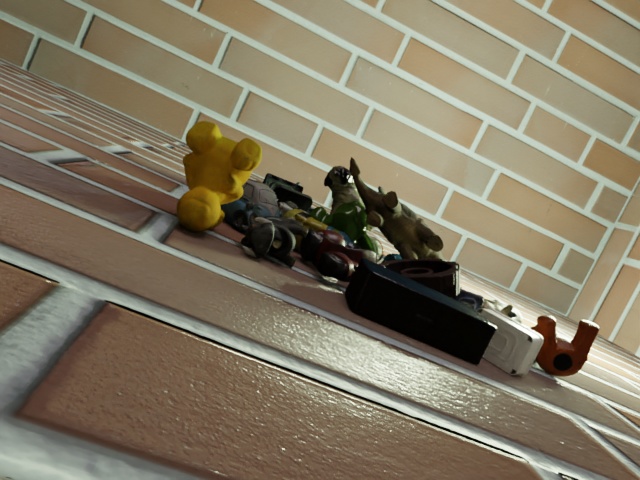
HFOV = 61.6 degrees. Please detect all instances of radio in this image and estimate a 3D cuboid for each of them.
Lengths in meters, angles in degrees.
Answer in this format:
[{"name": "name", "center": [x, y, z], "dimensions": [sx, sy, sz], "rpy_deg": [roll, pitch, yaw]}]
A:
[{"name": "radio", "center": [0.157, 0.112, 0.880], "dimensions": [0.229, 0.073, 0.131], "rpy_deg": [25, 6, -9]}]

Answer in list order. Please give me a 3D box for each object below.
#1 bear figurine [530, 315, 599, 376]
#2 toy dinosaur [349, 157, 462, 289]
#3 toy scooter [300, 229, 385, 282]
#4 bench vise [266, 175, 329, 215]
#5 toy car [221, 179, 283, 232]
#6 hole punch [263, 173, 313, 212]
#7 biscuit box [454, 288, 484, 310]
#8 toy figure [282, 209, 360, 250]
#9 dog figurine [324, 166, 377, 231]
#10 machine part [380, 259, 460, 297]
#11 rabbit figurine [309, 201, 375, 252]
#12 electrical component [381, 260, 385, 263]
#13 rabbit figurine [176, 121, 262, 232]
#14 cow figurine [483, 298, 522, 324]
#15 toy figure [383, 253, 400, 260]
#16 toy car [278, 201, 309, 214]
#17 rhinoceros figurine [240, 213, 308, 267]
[{"name": "bear figurine", "center": [0.488, 0.205, 1.132], "dimensions": [0.120, 0.131, 0.196], "rpy_deg": [8, 11, 8]}, {"name": "toy dinosaur", "center": [0.209, -0.008, 1.224], "dimensions": [0.471, 0.105, 0.199], "rpy_deg": [49, 12, -18]}, {"name": "toy scooter", "center": [0.045, 0.033, 1.009], "dimensions": [0.135, 0.075, 0.184], "rpy_deg": [9, 14, -21]}, {"name": "bench vise", "center": [-0.075, -0.089, 1.422], "dimensions": [0.241, 0.128, 0.223], "rpy_deg": [21, 9, 2]}, {"name": "toy car", "center": [-0.139, -0.070, 1.094], "dimensions": [0.162, 0.103, 0.109], "rpy_deg": [32, 8, 36]}, {"name": "hole punch", "center": [-0.095, -0.089, 1.297], "dimensions": [0.142, 0.115, 0.092], "rpy_deg": [18, 26, -34]}, {"name": "biscuit box", "center": [0.299, 0.135, 1.145], "dimensions": [0.059, 0.062, 0.202], "rpy_deg": [18, -1, 8]}, {"name": "toy figure", "center": [-0.004, 0.000, 1.130], "dimensions": [0.180, 0.082, 0.089], "rpy_deg": [24, 10, 3]}, {"name": "dog figurine", "center": [0.048, -0.084, 1.393], "dimensions": [0.190, 0.172, 0.121], "rpy_deg": [51, -30, 11]}, {"name": "machine part", "center": [0.189, 0.077, 1.046], "dimensions": [0.179, 0.056, 0.179], "rpy_deg": [-4, 8, 1]}, {"name": "rabbit figurine", "center": [0.071, -0.026, 1.232], "dimensions": [0.121, 0.159, 0.170], "rpy_deg": [-17, 14, 34]}, {"name": "electrical component", "center": [0.163, 0.085, 1.205], "dimensions": [0.075, 0.047, 0.119], "rpy_deg": [24, 6, -24]}, {"name": "rabbit figurine", "center": [-0.188, -0.082, 0.874], "dimensions": [0.122, 0.173, 0.162], "rpy_deg": [24, -38, -15]}, {"name": "cow figurine", "center": [0.404, 0.179, 1.228], "dimensions": [0.127, 0.085, 0.194], "rpy_deg": [23, 2, 43]}, {"name": "toy figure", "center": [0.227, 0.078, 1.449], "dimensions": [0.154, 0.064, 0.058], "rpy_deg": [23, 46, -46]}, {"name": "toy car", "center": [-0.034, -0.032, 1.271], "dimensions": [0.201, 0.073, 0.056], "rpy_deg": [21, 28, -33]}, {"name": "rhinoceros figurine", "center": [-0.083, -0.009, 0.932], "dimensions": [0.112, 0.073, 0.190], "rpy_deg": [26, 6, -5]}]
